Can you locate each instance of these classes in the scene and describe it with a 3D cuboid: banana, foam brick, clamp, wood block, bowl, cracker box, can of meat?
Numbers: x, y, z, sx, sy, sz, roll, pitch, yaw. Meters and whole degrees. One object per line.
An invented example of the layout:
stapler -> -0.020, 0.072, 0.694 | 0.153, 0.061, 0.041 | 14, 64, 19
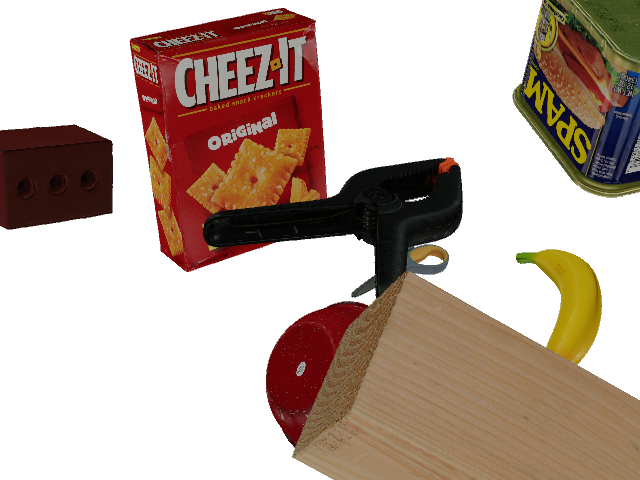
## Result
banana -> 0.233, 0.060, 1.009 | 0.070, 0.037, 0.197 | -28, 25, 17
foam brick -> -0.184, -0.043, 0.704 | 0.078, 0.053, 0.051 | -12, 26, -38
clamp -> 0.030, -0.018, 0.774 | 0.165, 0.036, 0.209 | 19, 33, 27
wood block -> 0.103, 0.116, 0.574 | 0.206, 0.090, 0.090 | 29, -33, -6
bowl -> -0.002, 0.130, 1.043 | 0.162, 0.162, 0.055 | 0, -18, 45
cracker box -> -0.079, -0.096, 1.009 | 0.164, 0.214, 0.072 | -18, 29, -27
can of meat -> 0.151, -0.088, 0.565 | 0.057, 0.084, 0.102 | -12, 48, -16

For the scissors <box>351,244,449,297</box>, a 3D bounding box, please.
scissors -> 0.074, 0.023, 1.256 | 0.201, 0.016, 0.096 | -11, 40, -45
